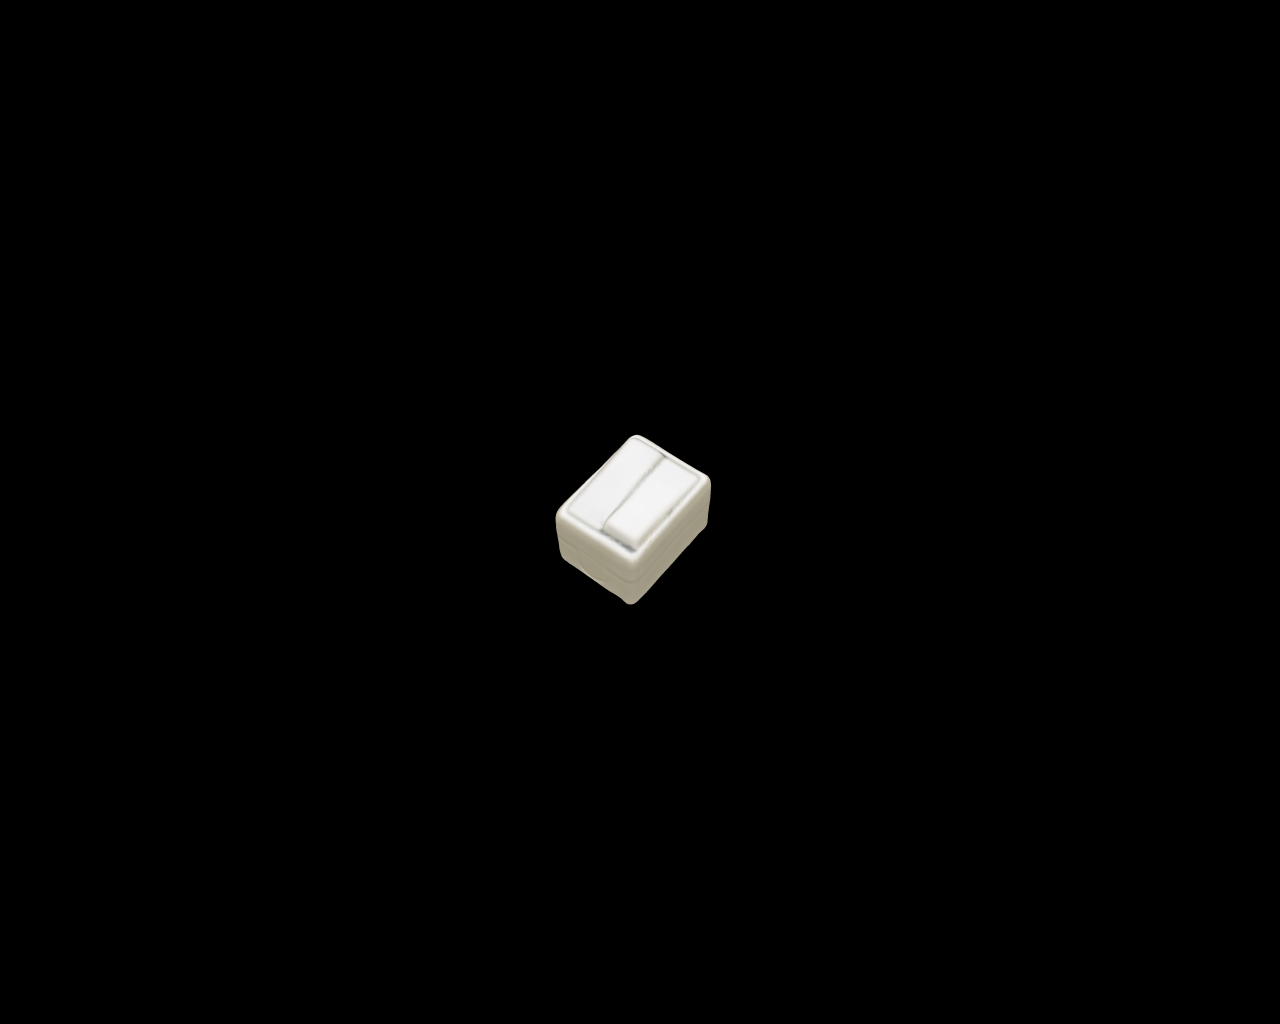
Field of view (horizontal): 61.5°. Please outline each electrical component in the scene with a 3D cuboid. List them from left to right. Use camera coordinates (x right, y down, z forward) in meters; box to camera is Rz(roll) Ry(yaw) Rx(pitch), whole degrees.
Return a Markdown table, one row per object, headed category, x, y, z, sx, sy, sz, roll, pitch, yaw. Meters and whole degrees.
| category | x | y | z | sx | sy | sz | roll | pitch | yaw |
| --- | --- | --- | --- | --- | --- | --- | --- | --- | --- |
| electrical component | 0.001 | -0.003 | 0.650 | 0.062 | 0.096 | 0.061 | 33 | -28 | 20 |
